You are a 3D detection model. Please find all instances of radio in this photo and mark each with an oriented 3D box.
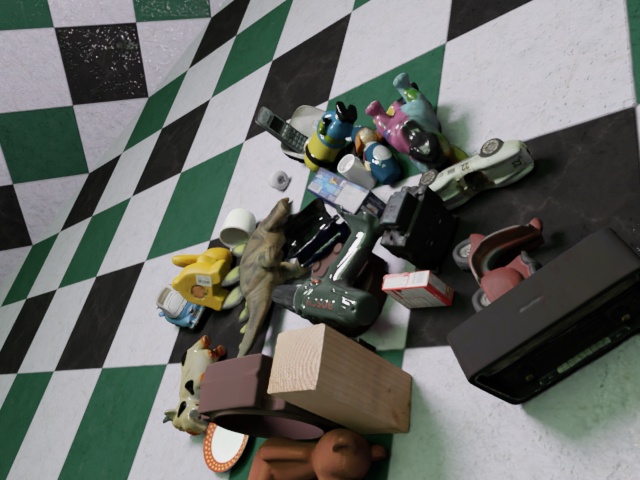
[{"bbox_3d":[0.282,0.100,0.640,0.229,0.131,0.073,-39,39,19],"label":"radio"}]

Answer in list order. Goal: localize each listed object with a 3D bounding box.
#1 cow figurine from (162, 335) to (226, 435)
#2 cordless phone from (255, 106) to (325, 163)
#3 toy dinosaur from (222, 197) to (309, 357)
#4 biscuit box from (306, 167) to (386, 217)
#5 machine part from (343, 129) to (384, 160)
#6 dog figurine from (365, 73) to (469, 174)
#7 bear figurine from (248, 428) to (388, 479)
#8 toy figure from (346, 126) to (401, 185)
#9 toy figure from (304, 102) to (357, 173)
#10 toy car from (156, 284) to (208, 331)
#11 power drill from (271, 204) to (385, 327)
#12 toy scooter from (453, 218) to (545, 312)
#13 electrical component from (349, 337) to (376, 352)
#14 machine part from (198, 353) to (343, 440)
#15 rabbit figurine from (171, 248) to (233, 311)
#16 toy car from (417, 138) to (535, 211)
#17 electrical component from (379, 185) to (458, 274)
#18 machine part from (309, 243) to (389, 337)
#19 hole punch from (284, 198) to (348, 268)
[{"bbox_3d":[-0.261,0.312,1.120,0.127,0.085,0.195,-36,39,21],"label":"cow figurine"},{"bbox_3d":[-0.068,-0.282,1.298,0.089,0.184,0.146,-2,60,53],"label":"cordless phone"},{"bbox_3d":[-0.122,0.073,1.148,0.198,0.105,0.471,-36,30,35],"label":"toy dinosaur"},{"bbox_3d":[0.050,-0.090,1.113,0.059,0.062,0.203,-55,35,0],"label":"biscuit box"},{"bbox_3d":[0.105,-0.210,1.170,0.139,0.039,0.084,-30,37,32],"label":"machine part"},{"bbox_3d":[0.192,-0.188,1.008,0.108,0.191,0.219,-38,73,16],"label":"dog figurine"},{"bbox_3d":[-0.007,0.345,0.785,0.196,0.120,0.132,-13,56,36],"label":"bear figurine"},{"bbox_3d":[0.110,-0.180,1.088,0.057,0.064,0.154,-52,57,38],"label":"toy figure"},{"bbox_3d":[0.019,-0.225,1.202,0.180,0.082,0.089,-47,21,49],"label":"toy figure"},{"bbox_3d":[-0.351,0.159,1.331,0.162,0.102,0.109,15,74,54],"label":"toy car"},{"bbox_3d":[0.022,0.044,0.929,0.232,0.086,0.207,16,73,49],"label":"power drill"},{"bbox_3d":[0.269,0.038,0.756,0.135,0.075,0.184,-36,35,21],"label":"toy scooter"},{"bbox_3d":[0.029,0.197,0.916,0.119,0.047,0.075,-1,60,48],"label":"electrical component"},{"bbox_3d":[-0.074,0.257,0.855,0.201,0.200,0.087,-22,49,36],"label":"machine part"},{"bbox_3d":[-0.273,0.080,1.295,0.163,0.121,0.173,-1,30,15],"label":"rabbit figurine"},{"bbox_3d":[0.248,-0.102,0.889,0.202,0.073,0.056,-26,44,33],"label":"toy car"},{"bbox_3d":[0.158,-0.022,0.876,0.058,0.134,0.115,1,65,50],"label":"electrical component"},{"bbox_3d":[0.044,0.090,0.981,0.179,0.056,0.179,-28,45,32],"label":"machine part"},{"bbox_3d":[-0.002,-0.003,1.066,0.142,0.092,0.116,-38,30,14],"label":"hole punch"}]
